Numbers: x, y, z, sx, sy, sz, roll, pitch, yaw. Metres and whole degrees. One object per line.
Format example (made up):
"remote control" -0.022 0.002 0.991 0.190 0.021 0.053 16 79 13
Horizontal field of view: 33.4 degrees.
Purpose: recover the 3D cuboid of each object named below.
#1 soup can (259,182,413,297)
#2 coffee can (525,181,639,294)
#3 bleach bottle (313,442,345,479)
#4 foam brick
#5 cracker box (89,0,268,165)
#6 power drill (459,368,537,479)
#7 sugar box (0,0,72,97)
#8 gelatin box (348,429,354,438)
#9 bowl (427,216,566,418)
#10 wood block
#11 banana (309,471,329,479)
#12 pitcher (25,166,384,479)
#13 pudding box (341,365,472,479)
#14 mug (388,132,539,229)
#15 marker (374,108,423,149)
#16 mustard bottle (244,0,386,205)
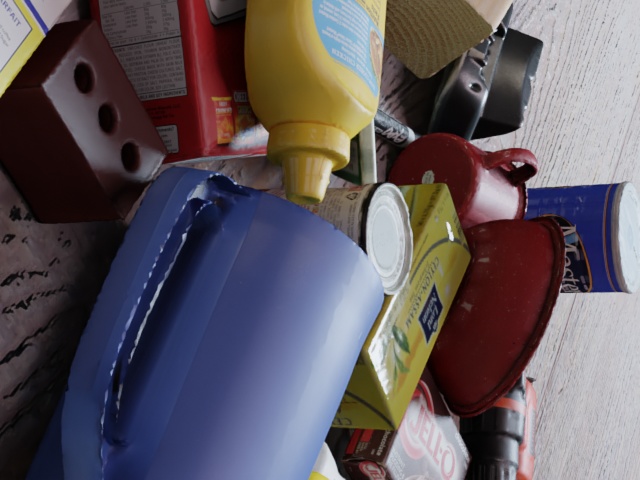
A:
"soup can" -0.004 0.001 0.631 0.068 0.102 0.068 7 82 -61
"coffee can" 0.222 0.000 1.001 0.102 0.141 0.103 7 82 -61
"bleach bottle" 0.016 0.207 0.696 0.102 0.068 0.250 -60 135 -43
"foam brick" -0.115 -0.053 0.486 0.078 0.051 0.053 64 37 -36
"cracker box" -0.056 -0.151 0.583 0.164 0.072 0.214 -15 100 -61
"power drill" 0.150 0.152 0.894 0.187 0.057 0.184 68 28 -61
"sugar box" -0.158 -0.098 0.420 0.093 0.048 0.176 59 37 -37
"gelatin box" 0.049 0.130 0.793 0.073 0.030 0.089 -40 122 -53
"bowl" 0.111 0.045 0.781 0.055 0.162 0.162 25 57 -12
"wood block" 0.114 -0.233 0.810 0.090 0.091 0.205 41 58 -14
"banana" 0.015 0.177 0.596 0.197 0.037 0.070 55 5 -43
"pitcher" -0.069 0.095 0.484 0.149 0.145 0.242 33 57 -19
"pudding box" 0.063 0.153 0.747 0.090 0.039 0.113 -62 139 -39
"mug" 0.116 -0.041 0.845 0.081 0.117 0.093 20 53 -54
"marker" 0.054 -0.086 0.829 0.121 0.020 0.020 19 72 -60
"mustard bottle" 0.000 -0.111 0.539 0.096 0.058 0.191 31 59 -60
